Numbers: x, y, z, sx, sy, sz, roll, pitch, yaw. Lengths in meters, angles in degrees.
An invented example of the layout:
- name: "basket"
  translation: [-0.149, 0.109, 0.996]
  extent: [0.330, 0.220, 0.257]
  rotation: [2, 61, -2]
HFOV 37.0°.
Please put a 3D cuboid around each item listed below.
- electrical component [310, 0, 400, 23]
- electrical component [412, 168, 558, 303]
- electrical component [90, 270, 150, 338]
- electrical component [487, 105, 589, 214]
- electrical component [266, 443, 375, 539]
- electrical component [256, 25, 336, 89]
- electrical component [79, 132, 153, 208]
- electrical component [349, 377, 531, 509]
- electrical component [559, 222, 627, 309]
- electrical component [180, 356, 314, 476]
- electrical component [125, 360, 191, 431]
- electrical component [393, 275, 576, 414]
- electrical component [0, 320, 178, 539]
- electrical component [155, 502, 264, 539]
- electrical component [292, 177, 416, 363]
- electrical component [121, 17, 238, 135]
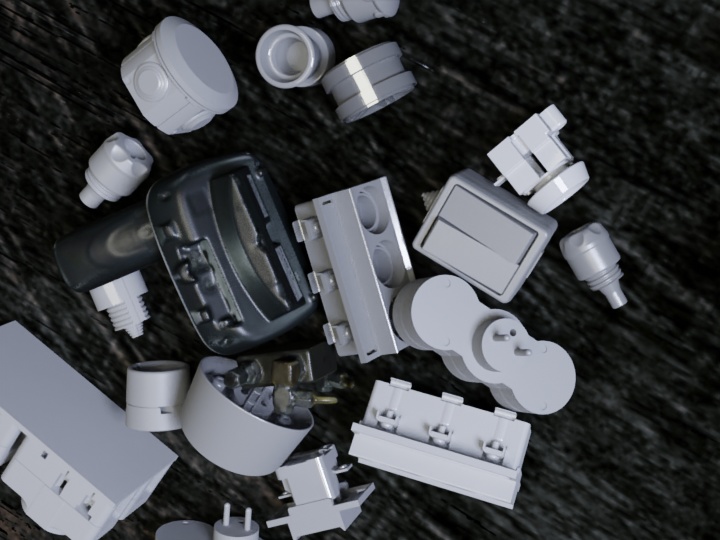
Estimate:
- name: "electrical component"
  translation: [-0.006, -0.198, 0.770]
  extent: [0.062, 0.048, 0.048]
  rotation: [-12, 97, 26]
- name: "electrical component"
  translation: [0.083, -0.028, 0.766]
  extent: [0.096, 0.061, 0.061]
  rotation: [32, 108, 9]
- name: "electrical component"
  translation: [-0.196, 0.016, 0.871]
  extent: [0.043, 0.043, 0.081]
  rotation: [-20, 94, 20]
- name: "electrical component"
  translation: [0.127, -0.073, 0.753]
  extent: [0.066, 0.048, 0.055]
  rotation: [-40, 80, 20]
- name: "electrical component"
  translation: [-0.035, 0.174, 0.853]
  extent: [0.081, 0.042, 0.063]
  rotation: [-18, 92, 19]
- name: "electrical component"
  translation: [-0.046, -0.155, 0.784]
  extent: [0.045, 0.055, 0.045]
  rotation: [3, 102, 17]
- name: "electrical component"
  translation: [-0.198, -0.075, 0.854]
  extent: [0.062, 0.043, 0.043]
  rotation: [-42, 86, 21]
- name: "electrical component"
  translation: [0.062, 0.127, 0.798]
  extent: [0.121, 0.078, 0.063]
  rotation: [15, 75, 14]
- name: "electrical component"
  translation: [0.169, -0.002, 0.759]
  extent: [0.035, 0.035, 0.061]
  rotation: [-29, 93, 20]
- name: "electrical component"
  translation: [-0.087, 0.108, 0.826]
  extent: [0.099, 0.099, 0.064]
  rotation: [35, 114, 8]
- name: "electrical component"
  translation: [-0.163, 0.101, 0.872]
  extent: [0.055, 0.055, 0.047]
  rotation: [2, 97, 17]
- name: "electrical component"
  translation: [0.094, 0.053, 0.747]
  extent: [0.138, 0.074, 0.052]
  rotation: [34, 76, -14]
- name: "electrical component"
  translation: [-0.258, 0.133, 0.880]
  extent: [0.186, 0.105, 0.060]
  rotation: [38, 109, 7]
- name: "electrical component"
  translation: [-0.102, 0.226, 0.877]
  extent: [0.138, 0.052, 0.073]
  rotation: [9, 103, 16]
- name: "electrical component"
  translation: [0.000, 0.000, 0.795]
  extent: [0.063, 0.079, 0.121]
  rotation: [-11, 98, 41]
- name: "electrical component"
  translation: [-0.134, -0.143, 0.802]
  extent: [0.051, 0.080, 0.080]
  rotation: [-31, 90, 25]
